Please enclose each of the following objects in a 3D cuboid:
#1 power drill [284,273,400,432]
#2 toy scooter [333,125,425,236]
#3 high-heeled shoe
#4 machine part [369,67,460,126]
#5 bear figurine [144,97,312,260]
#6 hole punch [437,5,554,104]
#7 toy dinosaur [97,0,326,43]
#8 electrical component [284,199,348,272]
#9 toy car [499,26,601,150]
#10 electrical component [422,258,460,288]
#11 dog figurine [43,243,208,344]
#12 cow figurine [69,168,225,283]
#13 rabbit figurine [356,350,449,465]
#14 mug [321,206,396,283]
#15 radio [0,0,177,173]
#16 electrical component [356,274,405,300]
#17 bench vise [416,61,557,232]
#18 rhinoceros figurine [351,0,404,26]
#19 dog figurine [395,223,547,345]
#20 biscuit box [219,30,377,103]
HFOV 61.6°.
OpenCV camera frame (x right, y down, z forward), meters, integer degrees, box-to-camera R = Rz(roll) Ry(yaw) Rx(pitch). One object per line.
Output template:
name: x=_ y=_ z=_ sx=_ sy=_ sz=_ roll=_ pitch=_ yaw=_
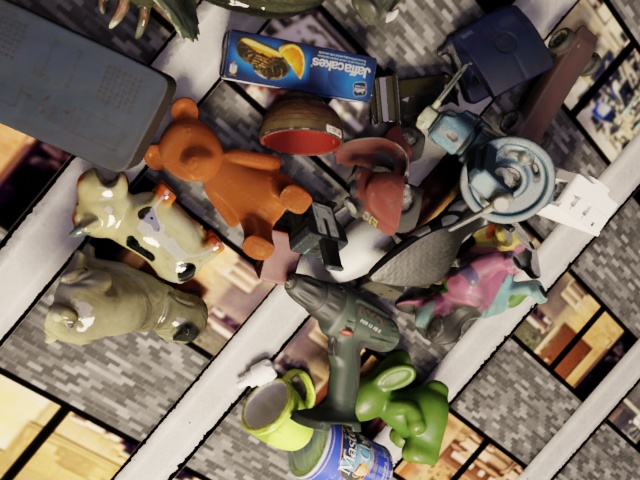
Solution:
power drill: x=0.016 y=0.171 z=0.796 sx=0.232 sy=0.086 sz=0.207 roll=22 pitch=71 yaw=-39
toy scooter: x=0.076 y=-0.093 z=0.758 sx=0.135 sy=0.075 sz=0.184 roll=10 pitch=61 yaw=-1
high-heeled shoe: x=0.165 y=-0.015 z=0.791 sx=0.249 sy=0.145 sz=0.086 roll=-17 pitch=118 yaw=-10
machine part: x=0.136 y=-0.212 z=0.782 sx=0.139 sy=0.039 sz=0.084 roll=-10 pitch=103 yaw=-12
bear figurine: x=-0.124 y=-0.083 z=0.696 sx=0.195 sy=0.132 sz=0.120 roll=35 pitch=103 yaw=-28
hole punch: x=0.257 y=-0.268 z=0.776 sx=0.142 sy=0.092 sz=0.115 roll=-29 pitch=108 yaw=-3
toy dinosaur: x=-0.069 y=-0.323 z=0.626 sx=0.405 sy=0.131 sz=0.192 roll=-3 pitch=97 yaw=-12
electrical component: x=-0.002 y=-0.002 z=0.736 sx=0.075 sy=0.119 sz=0.048 roll=10 pitch=143 yaw=-40
toy car: x=0.354 y=-0.229 z=0.831 sx=0.089 sy=0.053 sz=0.202 roll=22 pitch=102 yaw=-26
electrical component: x=0.154 y=0.041 z=0.831 sx=0.078 sy=0.102 sz=0.045 roll=-45 pitch=121 yaw=-24
dog figurine: x=-0.237 y=0.095 z=0.694 sx=0.190 sy=0.172 sz=0.121 roll=21 pitch=110 yaw=-13
cow figurine: x=-0.235 y=-0.018 z=0.708 sx=0.127 sy=0.086 sz=0.194 roll=-46 pitch=113 yaw=-6
rabbit figurine: x=0.119 y=0.267 z=0.876 sx=0.170 sy=0.121 sz=0.159 roll=18 pitch=97 yaw=-5
mug: x=0.049 y=0.007 z=0.798 sx=0.107 sy=0.081 sz=0.109 roll=-37 pitch=107 yaw=2
radio: x=-0.300 y=-0.178 z=0.627 sx=0.229 sy=0.073 sz=0.131 roll=23 pitch=99 yaw=-10
electrical component: x=0.098 y=0.069 z=0.827 sx=0.063 sy=0.094 sz=0.021 roll=25 pitch=61 yaw=-21
bench vise: x=0.218 y=-0.100 z=0.705 sx=0.223 sy=0.241 sz=0.129 roll=46 pitch=118 yaw=-5
rhinoceros figurine: x=0.115 y=-0.351 z=0.697 sx=0.190 sy=0.112 sz=0.073 roll=-46 pitch=115 yaw=-9
dog figurine: x=0.232 y=0.071 z=0.862 sx=0.219 sy=0.192 sz=0.108 roll=-30 pitch=120 yaw=31
biscuit box: x=-0.028 y=-0.228 z=0.716 sx=0.203 sy=0.059 sz=0.062 roll=5 pitch=104 yaw=-18
